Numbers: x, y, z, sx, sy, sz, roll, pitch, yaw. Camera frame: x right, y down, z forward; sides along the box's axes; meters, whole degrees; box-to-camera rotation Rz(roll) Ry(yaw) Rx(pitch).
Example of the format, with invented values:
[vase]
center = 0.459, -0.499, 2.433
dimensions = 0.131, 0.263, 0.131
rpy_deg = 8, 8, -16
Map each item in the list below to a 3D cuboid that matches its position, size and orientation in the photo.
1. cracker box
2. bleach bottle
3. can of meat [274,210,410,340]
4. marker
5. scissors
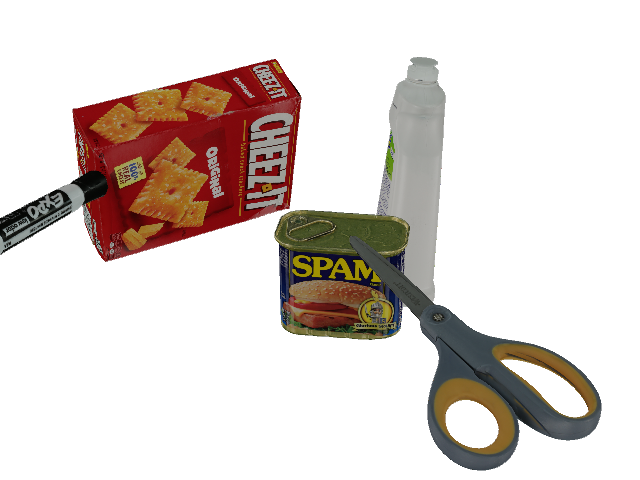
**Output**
[cracker box]
center = -0.131, -0.077, 1.071
dimensions = 0.213, 0.072, 0.164
rpy_deg = -17, -37, -21
[bleach bottle]
center = 0.095, -0.063, 1.111
dimensions = 0.068, 0.251, 0.102
rpy_deg = 1, 26, -8
[can of meat]
center = 0.017, 0.028, 0.833
dimensions = 0.102, 0.084, 0.057
rpy_deg = 4, 30, 7
[marker]
center = -0.170, -0.017, 0.651
dimensions = 0.020, 0.020, 0.121
rpy_deg = 0, 22, 28
[scissors]
center = 0.058, 0.060, 0.590
dimensions = 0.096, 0.016, 0.202
rpy_deg = -34, 46, -31
